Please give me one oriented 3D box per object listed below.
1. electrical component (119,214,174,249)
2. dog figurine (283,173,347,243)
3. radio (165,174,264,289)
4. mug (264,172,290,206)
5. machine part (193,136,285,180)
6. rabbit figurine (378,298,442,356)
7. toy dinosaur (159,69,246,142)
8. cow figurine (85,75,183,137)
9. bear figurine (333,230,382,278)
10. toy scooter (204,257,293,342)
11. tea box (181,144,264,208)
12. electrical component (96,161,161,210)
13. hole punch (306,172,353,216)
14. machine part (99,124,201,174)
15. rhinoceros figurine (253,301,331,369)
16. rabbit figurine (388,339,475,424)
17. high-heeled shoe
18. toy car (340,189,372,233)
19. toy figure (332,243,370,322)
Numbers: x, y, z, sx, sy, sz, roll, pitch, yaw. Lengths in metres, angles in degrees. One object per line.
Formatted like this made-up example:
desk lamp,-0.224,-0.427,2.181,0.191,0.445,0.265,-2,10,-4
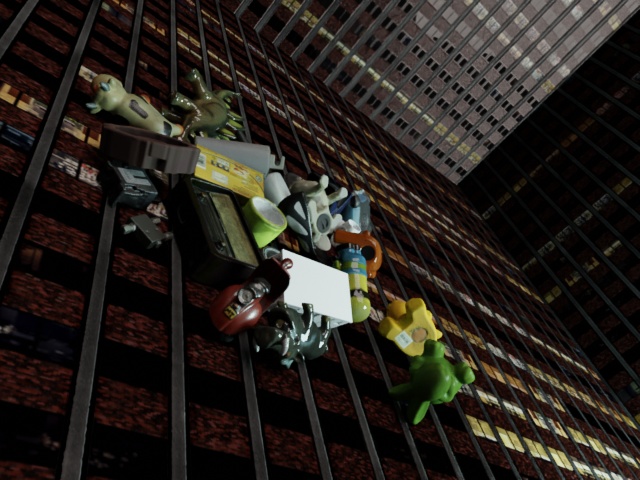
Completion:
electrical component,-0.290,-0.013,0.898,0.063,0.021,0.094,47,22,7
dog figurine,-0.046,-0.083,1.362,0.191,0.172,0.121,5,-28,46
radio,-0.196,-0.016,0.995,0.131,0.073,0.230,21,30,-45
mug,-0.111,-0.099,1.290,0.107,0.081,0.109,58,19,10
machine part,-0.200,-0.183,1.203,0.243,0.079,0.079,6,35,-17
rabbit figurine,0.218,0.199,1.281,0.162,0.122,0.173,40,3,-18
toy dinosaur,-0.288,-0.326,1.375,0.198,0.105,0.472,43,30,-23
cow figurine,-0.389,-0.260,1.102,0.195,0.085,0.127,43,16,-4
bear figurine,0.099,0.039,1.385,0.132,0.120,0.196,1,-5,1
toy scooter,-0.106,0.087,0.884,0.075,0.135,0.184,47,23,4
tea box,-0.205,-0.120,1.141,0.169,0.068,0.098,25,42,-32
electrical component,-0.324,-0.092,0.950,0.119,0.048,0.075,6,43,-55
hole punch,0.012,-0.113,1.458,0.142,0.115,0.092,40,26,23
machine part,-0.314,-0.166,0.991,0.179,0.056,0.179,15,11,-3
rhinoceros figurine,-0.048,0.160,0.910,0.190,0.073,0.112,32,65,-60
rabbit figurine,0.212,0.276,1.066,0.121,0.159,0.170,50,4,19
high-heeled shoe,-0.002,-0.004,1.214,0.248,0.145,0.086,32,25,-22
toy car,0.083,-0.064,1.519,0.103,0.161,0.109,6,17,31
toy figure,0.067,0.092,1.181,0.089,0.082,0.180,92,-2,-68
